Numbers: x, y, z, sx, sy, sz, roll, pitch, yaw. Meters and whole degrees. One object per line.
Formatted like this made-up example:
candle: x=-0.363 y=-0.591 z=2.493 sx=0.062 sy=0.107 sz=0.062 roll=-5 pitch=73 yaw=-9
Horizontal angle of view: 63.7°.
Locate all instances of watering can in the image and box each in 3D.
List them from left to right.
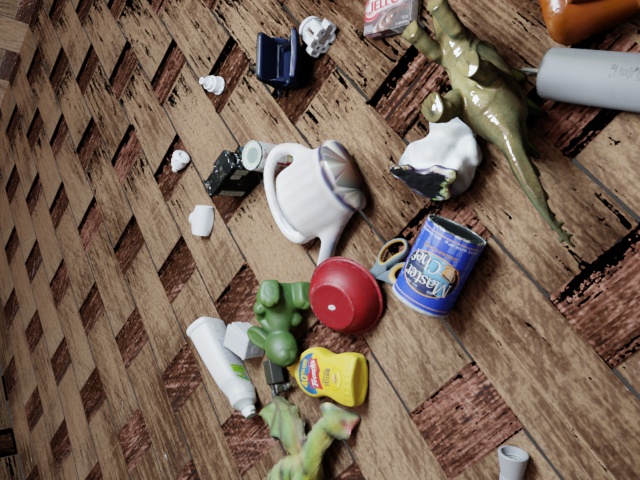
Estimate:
watering can: x=0.003 y=-0.052 z=1.041 sx=0.221 sy=0.105 sz=0.350 roll=-31 pitch=80 yaw=36

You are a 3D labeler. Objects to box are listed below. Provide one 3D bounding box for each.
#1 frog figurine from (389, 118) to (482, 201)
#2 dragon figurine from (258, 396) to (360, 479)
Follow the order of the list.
frog figurine: x=0.209 y=-0.151 z=0.874 sx=0.137 sy=0.121 sz=0.162 roll=-4 pitch=48 yaw=51
dragon figurine: x=-0.073 y=0.455 z=1.074 sx=0.405 sy=0.121 sz=0.248 roll=-33 pitch=53 yaw=31
